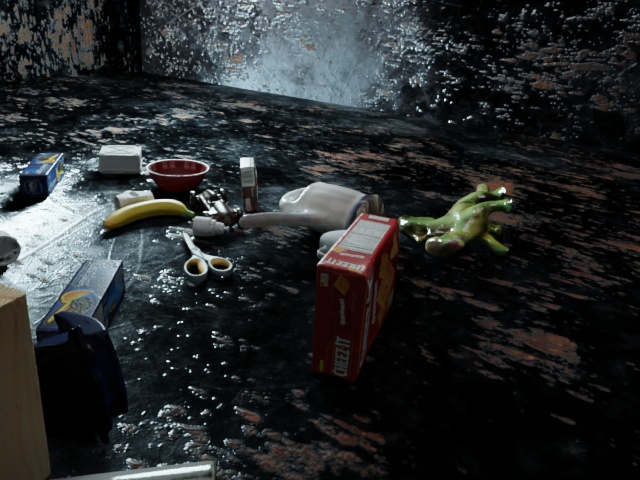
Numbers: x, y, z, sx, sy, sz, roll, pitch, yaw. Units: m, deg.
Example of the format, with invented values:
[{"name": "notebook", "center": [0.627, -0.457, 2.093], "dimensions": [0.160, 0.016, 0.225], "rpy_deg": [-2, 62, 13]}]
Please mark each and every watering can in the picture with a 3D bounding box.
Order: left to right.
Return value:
[{"name": "watering can", "center": [0.003, -0.056, 1.107], "dimensions": [0.225, 0.102, 0.352], "rpy_deg": [17, 25, 25]}]

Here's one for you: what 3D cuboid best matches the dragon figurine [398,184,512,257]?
[{"name": "dragon figurine", "center": [0.302, -0.056, 1.186], "dimensions": [0.243, 0.120, 0.417], "rpy_deg": [0, 21, 7]}]
